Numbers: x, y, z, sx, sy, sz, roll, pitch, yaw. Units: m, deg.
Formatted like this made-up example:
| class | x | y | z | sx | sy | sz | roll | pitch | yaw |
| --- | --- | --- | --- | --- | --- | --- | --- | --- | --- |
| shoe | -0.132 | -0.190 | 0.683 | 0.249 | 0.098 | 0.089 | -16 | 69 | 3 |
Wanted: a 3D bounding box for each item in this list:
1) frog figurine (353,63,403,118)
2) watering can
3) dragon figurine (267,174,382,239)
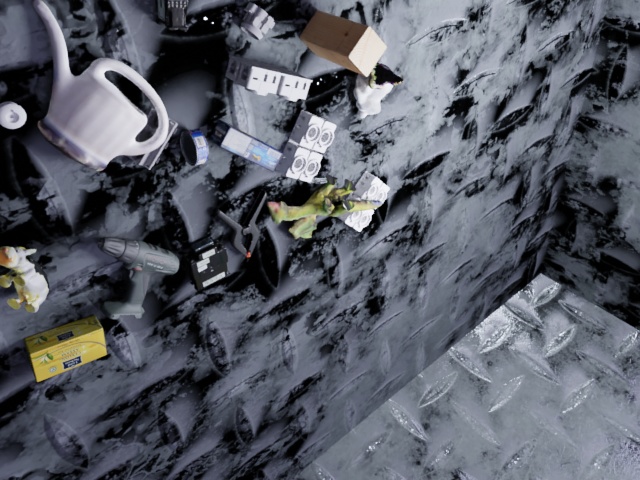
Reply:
| class | x | y | z | sx | sy | sz | roll | pitch | yaw |
| --- | --- | --- | --- | --- | --- | --- | --- | --- | --- |
| frog figurine | 0.156 | -0.450 | 1.553 | 0.139 | 0.123 | 0.157 | -38 | 175 | -30 |
| watering can | -0.475 | -0.282 | 1.036 | 0.225 | 0.105 | 0.342 | -49 | 125 | -2 |
| dragon figurine | 0.005 | -0.082 | 1.630 | 0.239 | 0.124 | 0.409 | -37 | 149 | 31 |
